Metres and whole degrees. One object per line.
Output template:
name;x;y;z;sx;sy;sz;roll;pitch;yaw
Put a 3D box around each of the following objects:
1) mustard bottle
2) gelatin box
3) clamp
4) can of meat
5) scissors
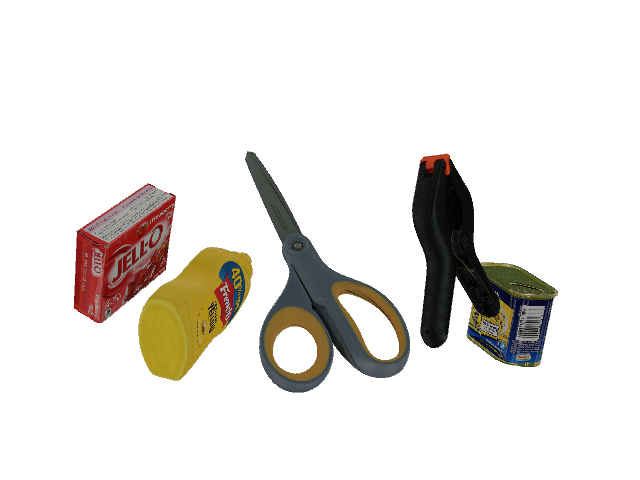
mustard bottle;-0.122;0.061;1.137;0.058;0.096;0.191;10;29;19
gelatin box;-0.147;0.009;0.802;0.030;0.073;0.089;25;36;16
clamp;0.113;0.011;0.967;0.039;0.171;0.120;-10;14;33
can of meat;0.203;0.079;1.148;0.057;0.084;0.102;2;17;-23
scissors;-0.026;0.020;0.663;0.096;0.016;0.202;-29;54;-22
